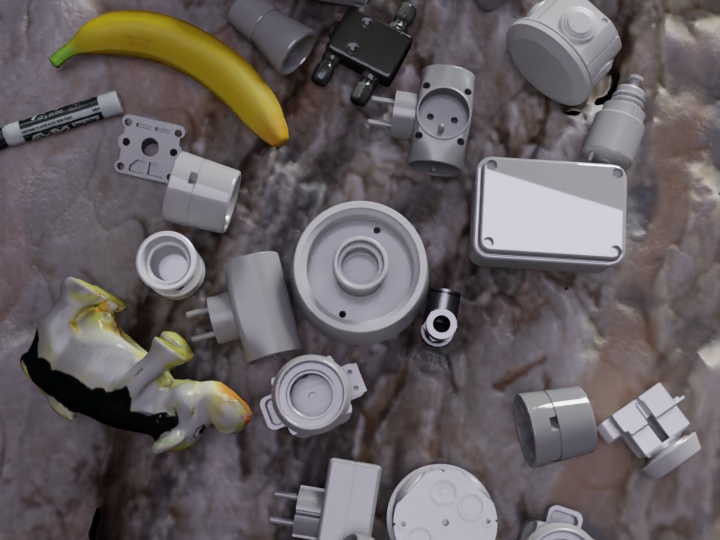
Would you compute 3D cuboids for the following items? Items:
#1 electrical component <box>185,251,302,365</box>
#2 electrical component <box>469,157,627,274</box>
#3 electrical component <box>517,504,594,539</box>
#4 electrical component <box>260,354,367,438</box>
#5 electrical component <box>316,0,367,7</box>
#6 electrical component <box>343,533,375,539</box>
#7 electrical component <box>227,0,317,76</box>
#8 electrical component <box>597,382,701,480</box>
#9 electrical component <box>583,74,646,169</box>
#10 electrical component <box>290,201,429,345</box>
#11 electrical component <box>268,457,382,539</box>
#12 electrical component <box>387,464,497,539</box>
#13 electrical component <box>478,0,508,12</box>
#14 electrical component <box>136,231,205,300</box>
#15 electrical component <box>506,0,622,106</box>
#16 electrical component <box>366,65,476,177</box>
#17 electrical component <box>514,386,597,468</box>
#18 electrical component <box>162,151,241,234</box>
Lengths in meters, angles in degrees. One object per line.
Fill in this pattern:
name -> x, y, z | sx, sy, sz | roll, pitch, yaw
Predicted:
electrical component -> -0.091, 0.033, 0.809 | 0.079, 0.043, 0.077 | -15, 80, -2
electrical component -> 0.142, -0.041, 0.816 | 0.113, 0.057, 0.078 | 4, 80, 0
electrical component -> 0.141, 0.210, 0.775 | 0.058, 0.057, 0.078 | 18, 81, 2
electrical component -> -0.035, 0.093, 0.793 | 0.078, 0.057, 0.058 | -21, 81, -4
electrical component -> -0.042, -0.254, 0.840 | 0.113, 0.078, 0.057 | 10, 78, 1
electrical component -> 0.008, 0.210, 0.728 | 0.055, 0.048, 0.066 | 36, 52, -13
electrical component -> -0.072, -0.190, 0.848 | 0.065, 0.044, 0.044 | 41, 83, 10
electrical component -> 0.219, 0.121, 0.797 | 0.066, 0.048, 0.055 | -33, 75, -5
electrical component -> 0.203, -0.115, 0.838 | 0.040, 0.040, 0.078 | 22, 81, 3
electrical component -> 0.000, 0.000, 0.807 | 0.108, 0.060, 0.108 | 0, 81, -1
electrical component -> -0.028, 0.178, 0.783 | 0.076, 0.047, 0.083 | 9, 81, 1
electrical component -> 0.060, 0.182, 0.782 | 0.080, 0.051, 0.080 | 0, 81, -1
electrical component -> 0.113, -0.252, 0.853 | 0.096, 0.061, 0.061 | -32, 82, 2
electrical component -> -0.141, -0.002, 0.808 | 0.045, 0.055, 0.045 | 0, 81, -1
electrical component -> 0.156, -0.170, 0.828 | 0.080, 0.080, 0.051 | 43, 77, 6
electrical component -> 0.046, -0.118, 0.835 | 0.079, 0.044, 0.077 | 9, 81, 1
electrical component -> 0.144, 0.114, 0.793 | 0.047, 0.055, 0.055 | -10, 81, -6
electrical component -> -0.120, -0.058, 0.819 | 0.047, 0.055, 0.055 | 16, 81, -2
